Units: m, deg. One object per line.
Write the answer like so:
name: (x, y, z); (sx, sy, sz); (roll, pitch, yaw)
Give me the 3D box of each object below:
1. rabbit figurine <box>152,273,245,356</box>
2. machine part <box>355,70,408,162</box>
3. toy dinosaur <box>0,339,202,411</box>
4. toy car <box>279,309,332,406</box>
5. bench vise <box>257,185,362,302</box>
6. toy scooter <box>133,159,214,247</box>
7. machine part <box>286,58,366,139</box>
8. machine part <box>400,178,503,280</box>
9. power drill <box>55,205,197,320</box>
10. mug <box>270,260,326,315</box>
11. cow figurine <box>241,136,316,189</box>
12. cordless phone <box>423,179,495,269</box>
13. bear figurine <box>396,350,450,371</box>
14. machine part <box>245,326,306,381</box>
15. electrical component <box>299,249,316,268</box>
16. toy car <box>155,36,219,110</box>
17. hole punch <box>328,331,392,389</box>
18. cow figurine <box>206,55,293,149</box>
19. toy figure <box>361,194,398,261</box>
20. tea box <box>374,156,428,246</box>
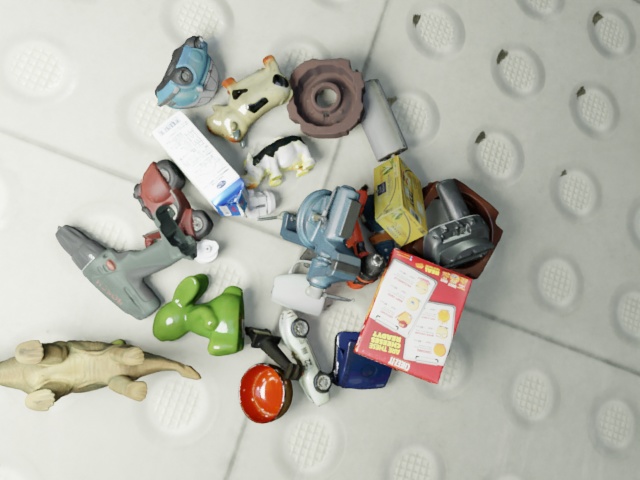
rabbit figurine: (-0.233, 0.144, 1.013); (0.170, 0.121, 0.159); (-1, 89, -1)
machine part: (0.129, -0.264, 1.194); (0.079, 0.079, 0.243); (-24, 89, -18)
toy dinosaur: (-0.438, 0.215, 0.897); (0.471, 0.198, 0.105); (6, 81, -15)
toy car: (-0.032, 0.233, 1.075); (0.056, 0.073, 0.201); (-23, 89, -19)
bench vise: (-0.010, -0.004, 1.049); (0.129, 0.241, 0.223); (2, 100, -40)
toy scooter: (-0.304, -0.057, 1.041); (0.135, 0.075, 0.184); (-34, 82, 5)
machine part: (0.015, -0.299, 1.145); (0.179, 0.056, 0.179); (-1, 86, 12)
machine part: (0.287, -0.017, 1.198); (0.201, 0.087, 0.201); (36, 75, -10)
power drill: (-0.345, 0.022, 0.979); (0.207, 0.086, 0.232); (-34, 100, 10)
mug: (-0.044, 0.093, 1.092); (0.107, 0.081, 0.109); (8, 82, -8)
cow figurine: (-0.102, -0.164, 1.117); (0.167, 0.068, 0.098); (-21, 83, -21)
cordless phone: (0.266, -0.037, 1.120); (0.147, 0.088, 0.184); (-17, 76, -17)
bear figurine: (0.197, 0.164, 1.129); (0.132, 0.120, 0.195); (-17, 85, -14)
machine part: (-0.086, 0.213, 1.030); (0.139, 0.084, 0.039); (39, 94, 34)
electrical component: (-0.012, 0.032, 1.138); (0.094, 0.021, 0.063); (42, 73, -9)
toy car: (-0.258, -0.324, 1.088); (0.103, 0.109, 0.161); (31, 61, -33)
hole punch: (0.091, 0.250, 1.103); (0.142, 0.092, 0.115); (5, 84, -19)
cow figurine: (-0.146, -0.276, 1.108); (0.195, 0.085, 0.127); (-31, 79, -1)
toy figure: (0.133, -0.026, 1.169); (0.058, 0.064, 0.154); (-14, 91, -57)
tea box: (0.166, -0.084, 1.121); (0.098, 0.068, 0.170); (44, 32, -31)
